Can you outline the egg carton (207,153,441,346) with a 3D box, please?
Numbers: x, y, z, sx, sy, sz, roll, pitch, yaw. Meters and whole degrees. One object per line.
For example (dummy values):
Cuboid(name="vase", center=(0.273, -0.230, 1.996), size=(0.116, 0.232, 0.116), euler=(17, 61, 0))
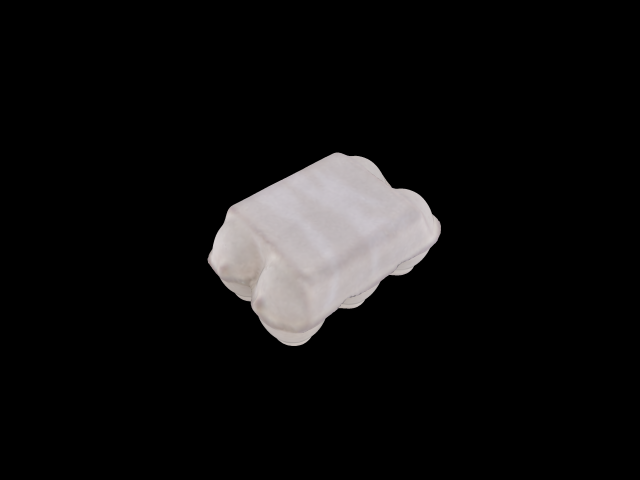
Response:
Cuboid(name="egg carton", center=(0.004, 0.001, 0.400), size=(0.150, 0.069, 0.107), euler=(-32, 54, -27))
